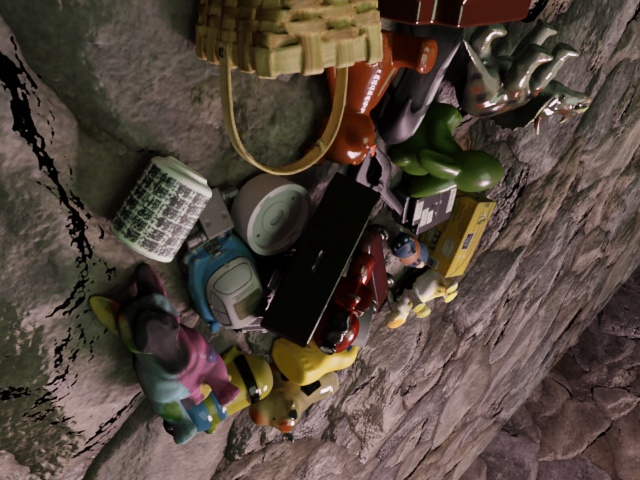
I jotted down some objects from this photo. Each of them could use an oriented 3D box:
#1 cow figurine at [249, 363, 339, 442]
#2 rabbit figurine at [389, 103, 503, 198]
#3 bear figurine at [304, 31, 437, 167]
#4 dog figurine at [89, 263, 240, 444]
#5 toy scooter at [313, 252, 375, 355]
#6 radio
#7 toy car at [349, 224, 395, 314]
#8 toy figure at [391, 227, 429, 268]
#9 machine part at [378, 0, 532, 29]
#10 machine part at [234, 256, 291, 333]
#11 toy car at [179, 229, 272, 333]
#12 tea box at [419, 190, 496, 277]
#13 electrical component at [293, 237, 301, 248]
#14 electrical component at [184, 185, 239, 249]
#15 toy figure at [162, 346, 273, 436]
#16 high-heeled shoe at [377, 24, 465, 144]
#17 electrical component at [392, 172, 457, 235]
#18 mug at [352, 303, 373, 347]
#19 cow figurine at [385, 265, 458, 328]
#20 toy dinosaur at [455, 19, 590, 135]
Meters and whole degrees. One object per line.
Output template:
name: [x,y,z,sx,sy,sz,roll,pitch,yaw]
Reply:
cow figurine: [-0.044,0.277,0.964,0.195,0.127,0.085,-15,126,-42]
rabbit figurine: [0.208,-0.135,0.869,0.159,0.170,0.121,-25,134,-33]
bear figurine: [0.056,-0.179,0.714,0.120,0.132,0.195,-1,114,-31]
dog figurine: [-0.209,0.140,0.712,0.108,0.192,0.219,-34,105,-20]
toy scooter: [0.038,0.110,0.841,0.135,0.075,0.183,-69,-179,-77]
radio: [0.001,0.026,0.757,0.229,0.073,0.131,-62,179,0]
toy car: [0.095,0.057,1.000,0.089,0.053,0.201,-56,149,-31]
toy figure: [0.171,0.020,1.029,0.057,0.064,0.154,-59,154,5]
machine part: [0.131,-0.311,0.624,0.201,0.201,0.087,-23,131,-33]
machine part: [-0.082,0.090,0.851,0.084,0.039,0.138,17,107,-46]
toy car: [-0.119,0.065,0.739,0.109,0.103,0.161,-35,141,-24]
tea box: [0.268,-0.021,1.084,0.068,0.098,0.169,-4,123,-44]
electrical component: [-0.002,-0.003,0.855,0.075,0.048,0.119,-49,144,-6]
electrical component: [-0.138,-0.032,0.683,0.094,0.021,0.063,-31,107,-27]
toy figure: [-0.158,0.247,0.850,0.180,0.089,0.082,-27,143,-33]
high-heeled shoe: [0.148,-0.266,0.804,0.145,0.086,0.248,104,6,-82]
electrical component: [0.193,-0.078,0.992,0.134,0.058,0.114,-21,131,-35]
mug: [0.035,0.132,0.964,0.107,0.110,0.080,13,125,-4]
cow figurine: [0.198,0.112,1.133,0.167,0.098,0.068,-30,147,0]
toy dinosaur: [0.302,-0.259,0.895,0.405,0.131,0.192,-11,143,-36]
